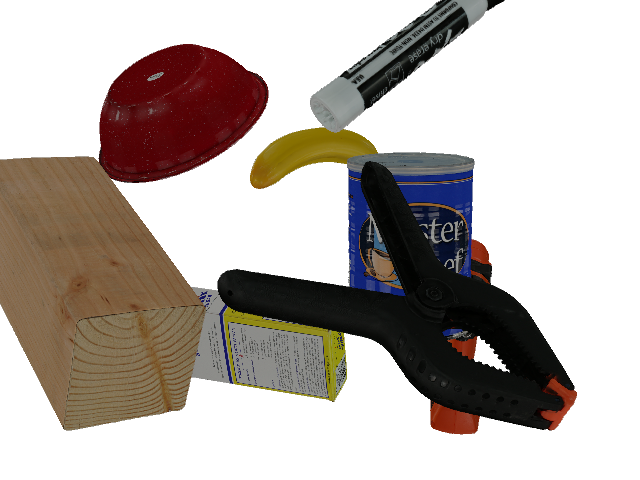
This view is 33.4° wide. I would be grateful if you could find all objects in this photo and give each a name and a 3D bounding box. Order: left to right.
[{"bbox_3d":[-0.170,0.028,0.760,0.090,0.091,0.206,-5,34,-33],"label":"wood block"},{"bbox_3d":[-0.128,-0.120,0.911,0.162,0.055,0.162,-17,36,13],"label":"bowl"},{"bbox_3d":[-0.064,0.102,1.070,0.176,0.093,0.048,9,35,20],"label":"sugar box"},{"bbox_3d":[-0.004,-0.090,1.136,0.197,0.037,0.070,-7,48,-39],"label":"banana"},{"bbox_3d":[0.053,0.045,0.639,0.210,0.036,0.164,41,50,21],"label":"clamp"},{"bbox_3d":[0.073,0.003,0.872,0.103,0.140,0.103,0,11,0],"label":"coffee can"},{"bbox_3d":[0.045,-0.089,0.465,0.121,0.020,0.020,-40,15,-18],"label":"marker"},{"bbox_3d":[0.153,0.112,1.152,0.057,0.188,0.184,7,25,8],"label":"power drill"}]
